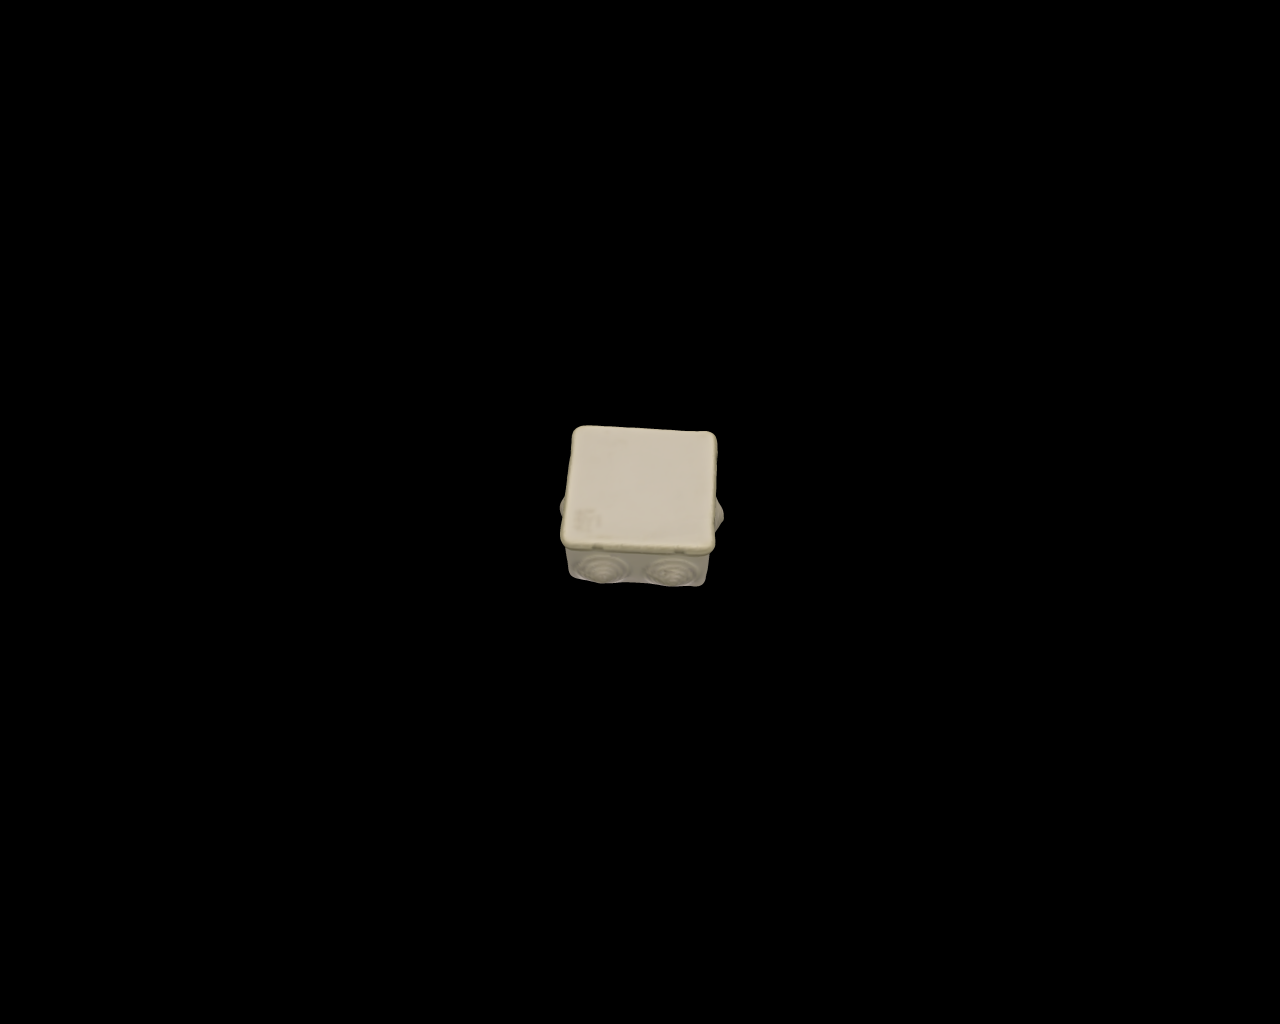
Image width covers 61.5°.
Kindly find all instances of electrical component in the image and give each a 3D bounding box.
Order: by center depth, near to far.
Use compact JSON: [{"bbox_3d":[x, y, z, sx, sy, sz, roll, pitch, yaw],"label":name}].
[{"bbox_3d":[0.001,-0.003,0.650,0.100,0.100,0.048,3,-34,2],"label":"electrical component"}]
